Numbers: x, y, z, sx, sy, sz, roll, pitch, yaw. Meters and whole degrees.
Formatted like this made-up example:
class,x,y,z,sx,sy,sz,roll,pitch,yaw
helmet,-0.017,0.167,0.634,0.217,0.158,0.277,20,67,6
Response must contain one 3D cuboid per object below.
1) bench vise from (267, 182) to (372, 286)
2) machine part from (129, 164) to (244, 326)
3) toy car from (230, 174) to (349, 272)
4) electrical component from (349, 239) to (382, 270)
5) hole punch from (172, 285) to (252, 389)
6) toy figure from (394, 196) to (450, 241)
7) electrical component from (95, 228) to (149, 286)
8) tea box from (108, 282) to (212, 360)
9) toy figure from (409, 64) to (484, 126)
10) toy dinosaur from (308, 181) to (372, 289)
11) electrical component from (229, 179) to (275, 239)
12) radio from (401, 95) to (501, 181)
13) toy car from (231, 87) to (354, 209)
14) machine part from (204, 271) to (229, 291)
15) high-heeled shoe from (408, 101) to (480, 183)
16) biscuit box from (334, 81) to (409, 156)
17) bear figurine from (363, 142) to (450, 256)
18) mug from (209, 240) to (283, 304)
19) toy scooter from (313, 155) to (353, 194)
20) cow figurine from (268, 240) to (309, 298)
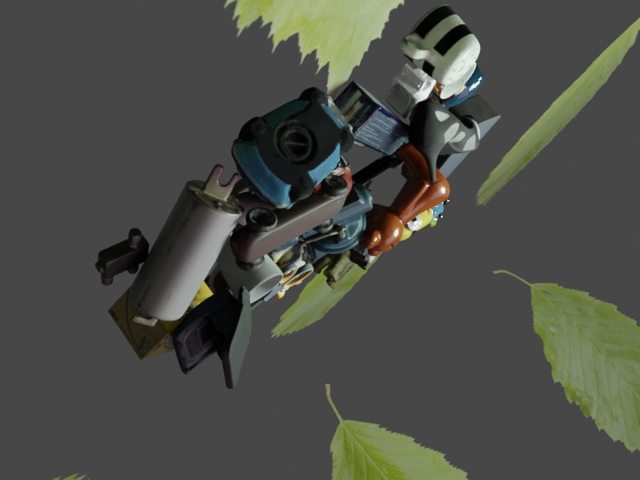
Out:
class,x,y,z,sx,sy,sz,roll,pitch,yaw
bench vise,-0.008,-0.011,0.979,0.224,0.129,0.240,-35,161,-8
machine part,-0.167,0.015,0.667,0.243,0.079,0.079,-58,161,18
toy car,-0.037,-0.029,0.722,0.202,0.053,0.089,-31,151,-38
electrical component,0.112,-0.002,1.111,0.119,0.048,0.074,-51,162,-13
hole punch,-0.153,0.140,0.790,0.142,0.092,0.116,90,13,-45
toy figure,0.217,-0.058,1.202,0.180,0.082,0.089,-31,146,-41
electrical component,-0.244,0.021,0.662,0.063,0.021,0.094,-29,163,-36
tea box,-0.229,0.116,0.838,0.068,0.098,0.169,-44,167,17
toy figure,0.213,-0.246,0.942,0.154,0.058,0.064,-38,159,15
toy dinosaur,0.059,-0.006,1.209,0.198,0.105,0.471,-47,171,-9
electrical component,-0.105,-0.043,0.737,0.102,0.045,0.078,-38,133,11
radio,0.292,-0.215,1.209,0.131,0.073,0.229,-30,164,-38
toy car,-0.041,-0.108,0.658,0.162,0.109,0.103,-46,-167,-27
machine part,-0.165,0.089,1.007,0.179,0.056,0.179,-36,166,-11
high-heeled shoe,0.208,-0.201,0.892,0.249,0.086,0.145,-54,139,-44
biscuit box,0.080,-0.176,0.808,0.063,0.059,0.202,-46,164,17
bear figurine,0.140,-0.068,1.009,0.196,0.132,0.120,-38,160,7
mug,-0.129,0.045,0.856,0.109,0.107,0.080,-37,165,8
toy scooter,-0.019,-0.085,0.814,0.184,0.075,0.135,-28,160,-24
cow figurine,-0.069,0.059,1.142,0.098,0.068,0.167,-38,166,-26
